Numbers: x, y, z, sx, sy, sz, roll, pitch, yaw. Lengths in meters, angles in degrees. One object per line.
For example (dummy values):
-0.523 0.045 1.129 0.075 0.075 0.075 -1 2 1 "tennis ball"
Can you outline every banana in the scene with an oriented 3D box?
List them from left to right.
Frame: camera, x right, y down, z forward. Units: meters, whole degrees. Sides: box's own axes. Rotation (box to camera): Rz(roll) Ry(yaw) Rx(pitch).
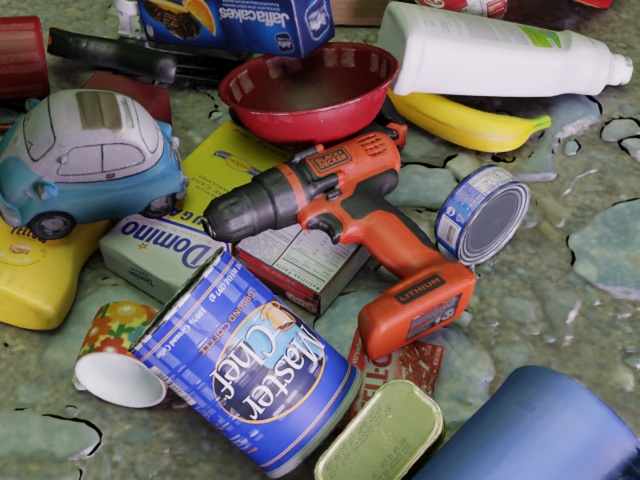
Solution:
0.120 -0.128 1.034 0.198 0.037 0.069 25 38 17 "banana"

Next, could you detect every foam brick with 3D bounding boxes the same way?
-0.187 -0.117 1.010 0.078 0.053 0.051 16 53 11 "foam brick"

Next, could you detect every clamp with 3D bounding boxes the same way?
-0.174 -0.178 1.045 0.210 0.036 0.164 16 12 30 "clamp"
0.000 -0.126 1.028 0.172 0.039 0.120 34 75 22 "clamp"

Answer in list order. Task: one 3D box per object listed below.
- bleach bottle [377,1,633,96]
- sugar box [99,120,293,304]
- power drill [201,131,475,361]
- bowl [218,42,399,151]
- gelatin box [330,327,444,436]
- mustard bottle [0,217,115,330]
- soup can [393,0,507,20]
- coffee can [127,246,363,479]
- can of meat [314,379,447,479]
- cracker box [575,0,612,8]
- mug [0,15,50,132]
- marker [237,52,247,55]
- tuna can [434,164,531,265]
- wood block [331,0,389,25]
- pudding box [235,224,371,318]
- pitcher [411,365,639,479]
0.186 -0.173 1.030 0.250 0.068 0.102 4 36 -14 "bleach bottle"
-0.100 -0.024 0.938 0.093 0.048 0.176 28 55 21 "sugar box"
0.020 0.003 0.862 0.184 0.057 0.188 -25 61 -21 "power drill"
-0.007 -0.123 0.954 0.162 0.055 0.162 -7 30 4 "bowl"
0.053 0.117 0.835 0.073 0.030 0.089 12 51 9 "gelatin box"
-0.231 -0.016 0.923 0.096 0.058 0.191 15 52 9 "mustard bottle"
0.134 -0.238 1.101 0.102 0.068 0.069 -27 56 -21 "soup can"
-0.053 0.088 0.775 0.140 0.103 0.102 43 57 -6 "coffee can"
0.043 0.148 0.753 0.057 0.084 0.102 39 82 14 "can of meat"
0.204 -0.320 1.122 0.214 0.072 0.163 33 22 23 "cracker box"
-0.305 -0.162 1.030 0.081 0.093 0.117 -8 82 -13 "mug"
-0.092 -0.246 1.074 0.020 0.121 0.020 -13 27 7 "marker"
0.138 -0.022 0.913 0.086 0.086 0.034 -32 56 -24 "tuna can"
-0.030 -0.289 1.126 0.206 0.090 0.091 1 51 1 "wood block"
-0.006 0.001 0.924 0.090 0.039 0.113 30 59 18 "pudding box"
0.105 0.205 0.696 0.242 0.149 0.145 -38 66 -23 "pitcher"
